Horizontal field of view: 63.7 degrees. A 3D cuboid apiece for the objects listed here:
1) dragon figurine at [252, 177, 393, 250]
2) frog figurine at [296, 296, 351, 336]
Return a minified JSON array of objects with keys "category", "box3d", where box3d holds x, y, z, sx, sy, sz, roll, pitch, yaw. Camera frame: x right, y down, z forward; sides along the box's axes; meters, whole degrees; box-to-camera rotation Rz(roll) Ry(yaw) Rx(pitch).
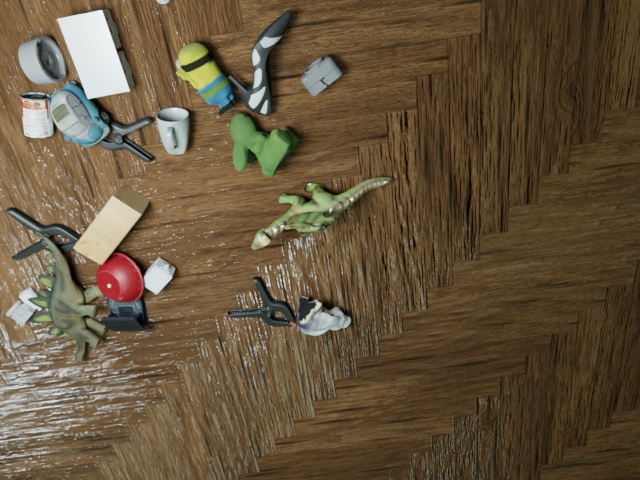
[{"category":"dragon figurine","box3d":[0.004,-0.068,1.359,0.409,0.247,0.120,-20,113,10]},{"category":"frog figurine","box3d":[0.010,0.252,1.595,0.157,0.125,0.136,36,144,-29]}]
